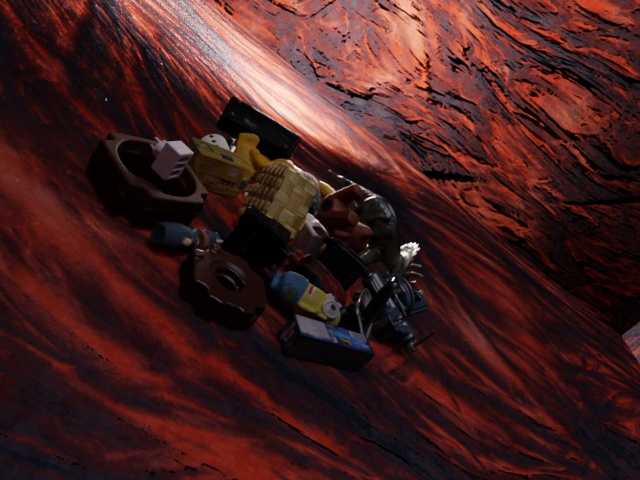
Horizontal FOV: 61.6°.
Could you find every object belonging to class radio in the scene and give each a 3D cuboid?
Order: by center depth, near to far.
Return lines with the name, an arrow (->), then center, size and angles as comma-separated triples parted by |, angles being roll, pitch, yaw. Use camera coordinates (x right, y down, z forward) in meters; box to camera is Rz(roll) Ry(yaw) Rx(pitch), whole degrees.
radio -> -0.172, -0.302, 1.508 | 0.229, 0.073, 0.131 | 28, -11, -8

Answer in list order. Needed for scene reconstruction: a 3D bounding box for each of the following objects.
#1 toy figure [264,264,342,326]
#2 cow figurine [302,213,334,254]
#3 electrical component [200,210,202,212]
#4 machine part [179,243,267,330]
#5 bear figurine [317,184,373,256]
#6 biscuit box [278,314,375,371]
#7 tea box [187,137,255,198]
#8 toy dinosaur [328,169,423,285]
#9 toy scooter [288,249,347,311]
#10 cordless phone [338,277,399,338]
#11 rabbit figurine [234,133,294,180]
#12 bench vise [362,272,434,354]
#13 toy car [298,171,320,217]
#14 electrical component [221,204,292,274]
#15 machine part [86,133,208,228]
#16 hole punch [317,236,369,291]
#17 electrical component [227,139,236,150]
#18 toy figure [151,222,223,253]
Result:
toy figure -> -0.037, 0.125, 1.124 | 0.180, 0.089, 0.082 | 30, 54, 0
cow figurine -> -0.003, -0.002, 1.430 | 0.167, 0.068, 0.098 | 47, 18, 15
electrical component -> -0.294, -0.102, 1.217 | 0.063, 0.021, 0.094 | 25, 26, -33
machine part -> -0.179, 0.086, 1.006 | 0.179, 0.056, 0.179 | 34, 24, -18
bear figurine -> 0.084, -0.035, 1.358 | 0.195, 0.132, 0.120 | 42, 50, -37
biscuit box -> 0.016, 0.208, 1.072 | 0.202, 0.063, 0.059 | 23, 28, -36
tea box -> -0.256, -0.172, 1.308 | 0.169, 0.098, 0.068 | 17, 31, -46
toy dinosaur -> 0.160, -0.036, 1.506 | 0.131, 0.192, 0.404 | -21, 93, -77
toy scooter -> -0.017, 0.084, 1.206 | 0.184, 0.075, 0.135 | 50, 4, 24
cordless phone -> 0.119, 0.138, 1.204 | 0.089, 0.184, 0.146 | 37, 23, 3
rabbit figurine -> -0.151, -0.193, 1.443 | 0.173, 0.122, 0.162 | 11, 52, -19
bench vise -> 0.213, 0.174, 1.367 | 0.240, 0.128, 0.224 | -5, 48, -50
toy car -> -0.056, -0.149, 1.569 | 0.161, 0.103, 0.109 | 31, 23, -25
electrical component -> -0.128, 0.006, 1.154 | 0.134, 0.115, 0.058 | 38, 25, -1
machine part -> -0.345, -0.115, 1.081 | 0.201, 0.087, 0.201 | 51, 24, 24
hole punch -> 0.046, 0.067, 1.322 | 0.142, 0.116, 0.092 | 43, 15, 7
electrical component -> -0.237, -0.249, 1.544 | 0.102, 0.045, 0.078 | 37, 21, -6
toy figure -> -0.257, -0.002, 1.048 | 0.154, 0.058, 0.064 | 13, 40, -56
